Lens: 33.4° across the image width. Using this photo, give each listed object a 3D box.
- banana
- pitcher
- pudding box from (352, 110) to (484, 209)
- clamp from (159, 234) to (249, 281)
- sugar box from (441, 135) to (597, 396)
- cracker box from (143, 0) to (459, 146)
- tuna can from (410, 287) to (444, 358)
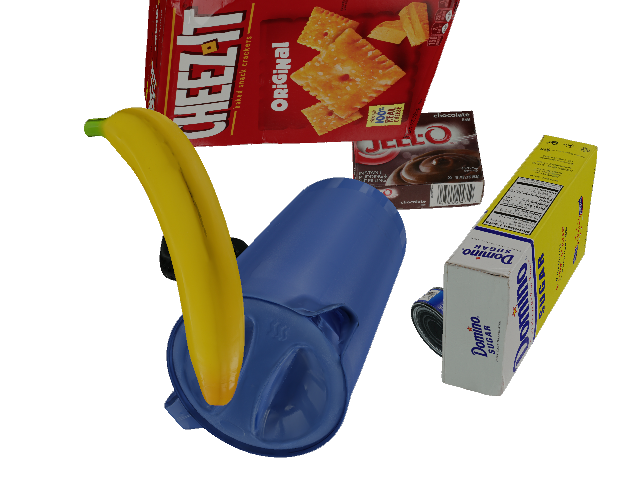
[{"bbox_3d":[-0.080,-0.004,0.620,0.037,0.198,0.070,-14,-19,-34],"label":"banana"},{"bbox_3d":[-0.019,0.049,0.830,0.149,0.145,0.242,11,29,14],"label":"pitcher"},{"bbox_3d":[0.085,-0.072,0.952,0.113,0.090,0.039,-1,-39,0],"label":"pudding box"},{"bbox_3d":[-0.101,0.027,1.038,0.210,0.036,0.164,13,21,43],"label":"clamp"},{"bbox_3d":[0.131,0.012,0.687,0.048,0.093,0.176,13,37,23],"label":"sugar box"},{"bbox_3d":[-0.018,-0.145,0.796,0.213,0.072,0.164,-4,-34,-15],"label":"cracker box"},{"bbox_3d":[0.147,0.100,1.266,0.033,0.086,0.086,-35,15,-23],"label":"tuna can"}]
